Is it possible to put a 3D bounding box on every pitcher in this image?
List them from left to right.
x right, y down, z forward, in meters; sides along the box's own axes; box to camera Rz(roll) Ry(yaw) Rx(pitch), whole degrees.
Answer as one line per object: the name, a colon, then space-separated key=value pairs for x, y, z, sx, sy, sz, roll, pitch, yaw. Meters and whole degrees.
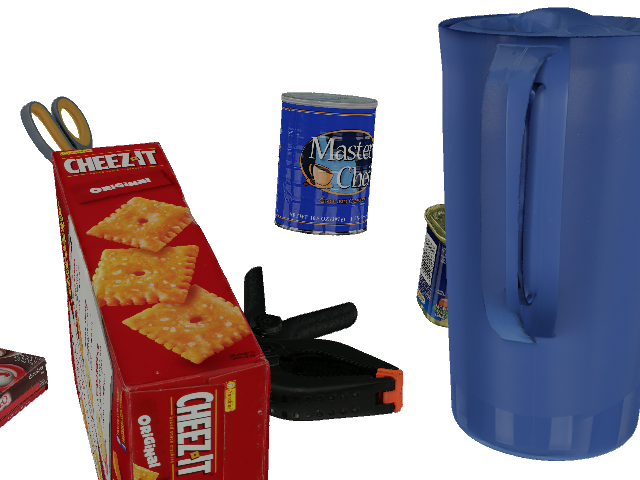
pitcher: x=0.125 y=-0.003 z=0.589 sx=0.149 sy=0.243 sz=0.145 roll=-6 pitch=17 yaw=-19

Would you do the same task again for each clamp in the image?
clamp: x=-0.057 y=0.081 z=1.002 sx=0.120 sy=0.039 sz=0.171 roll=21 pitch=33 yaw=29
clamp: x=-0.041 y=0.090 z=0.776 sx=0.210 sy=0.036 sz=0.164 roll=3 pitch=19 yaw=12

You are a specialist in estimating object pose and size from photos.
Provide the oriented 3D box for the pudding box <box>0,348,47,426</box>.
pudding box: x=-0.317 y=0.130 z=0.960 sx=0.114 sy=0.039 sz=0.090 roll=7 pitch=22 yaw=20

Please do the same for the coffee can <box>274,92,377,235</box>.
coffee can: x=0.005 y=-0.084 z=1.147 sx=0.103 sy=0.140 sz=0.103 roll=4 pitch=12 yaw=-1

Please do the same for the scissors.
scissors: x=-0.224 y=-0.063 z=1.065 sx=0.016 sy=0.201 sz=0.096 roll=-25 pitch=27 yaw=24

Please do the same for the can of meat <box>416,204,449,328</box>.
can of meat: x=0.130 y=0.018 z=0.851 sx=0.102 sy=0.084 sz=0.057 roll=-6 pitch=35 yaw=-16

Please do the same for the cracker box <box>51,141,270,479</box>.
cracker box: x=-0.088 y=0.068 z=0.564 sx=0.072 sy=0.164 sz=0.214 roll=-8 pitch=34 yaw=-17
